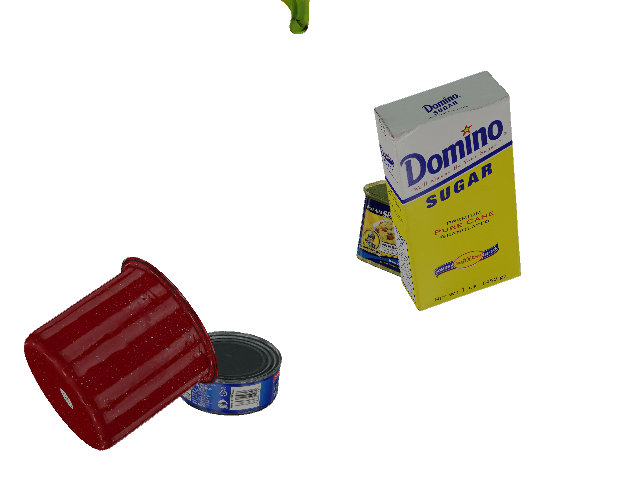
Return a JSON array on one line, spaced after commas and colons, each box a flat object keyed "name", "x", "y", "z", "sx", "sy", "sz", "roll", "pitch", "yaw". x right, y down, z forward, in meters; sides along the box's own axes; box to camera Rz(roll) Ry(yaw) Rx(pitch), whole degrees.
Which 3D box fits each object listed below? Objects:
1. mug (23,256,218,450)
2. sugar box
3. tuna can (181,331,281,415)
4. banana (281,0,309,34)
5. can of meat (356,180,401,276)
[{"name": "mug", "x": -0.126, "y": 0.072, "z": 0.647, "sx": 0.081, "sy": 0.093, "sz": 0.117, "roll": -36, "pitch": 7, "yaw": -28}, {"name": "sugar box", "x": 0.100, "y": -0.034, "z": 0.815, "sx": 0.093, "sy": 0.176, "sz": 0.048, "roll": -20, "pitch": 43, "yaw": -7}, {"name": "tuna can", "x": -0.076, "y": 0.108, "z": 0.875, "sx": 0.086, "sy": 0.034, "sz": 0.086, "roll": 5, "pitch": 22, "yaw": -2}, {"name": "banana", "x": -0.075, "y": -0.181, "z": 0.670, "sx": 0.198, "sy": 0.069, "sz": 0.037, "roll": 20, "pitch": -34, "yaw": 30}, {"name": "can of meat", "x": 0.092, "y": -0.010, "z": 1.186, "sx": 0.102, "sy": 0.084, "sz": 0.057, "roll": 23, "pitch": 26, "yaw": 33}]
